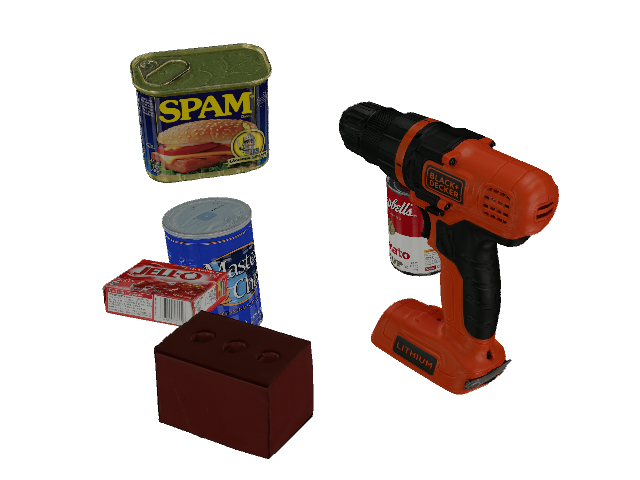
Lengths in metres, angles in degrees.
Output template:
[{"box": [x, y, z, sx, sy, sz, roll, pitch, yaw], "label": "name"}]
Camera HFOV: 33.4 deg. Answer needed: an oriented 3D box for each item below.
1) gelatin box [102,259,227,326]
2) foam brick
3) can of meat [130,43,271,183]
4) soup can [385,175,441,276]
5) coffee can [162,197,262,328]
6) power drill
[{"box": [-0.138, 0.046, 0.958, 0.089, 0.030, 0.073, 9, 21, 18], "label": "gelatin box"}, {"box": [-0.049, 0.082, 0.615, 0.078, 0.051, 0.052, 13, 28, 24], "label": "foam brick"}, {"box": [-0.088, -0.095, 0.806, 0.102, 0.084, 0.057, -8, 40, -11], "label": "can of meat"}, {"box": [0.104, -0.022, 1.116, 0.068, 0.102, 0.068, -3, 34, 2], "label": "soup can"}, {"box": [-0.125, 0.033, 1.247, 0.103, 0.140, 0.103, -4, 25, 2], "label": "coffee can"}, {"box": [0.079, 0.004, 0.773, 0.057, 0.188, 0.185, -24, 38, -35], "label": "power drill"}]
